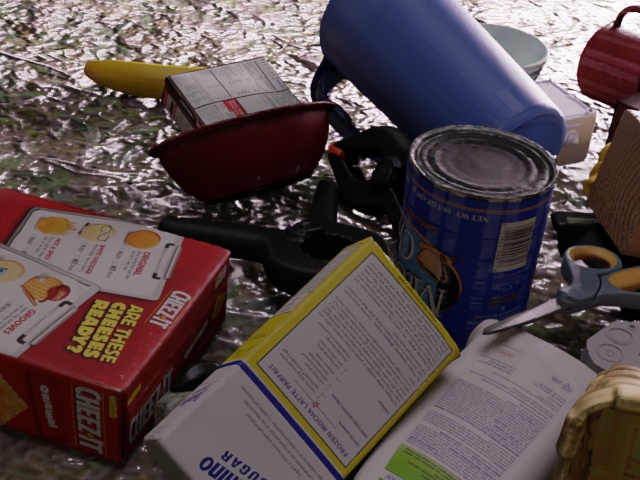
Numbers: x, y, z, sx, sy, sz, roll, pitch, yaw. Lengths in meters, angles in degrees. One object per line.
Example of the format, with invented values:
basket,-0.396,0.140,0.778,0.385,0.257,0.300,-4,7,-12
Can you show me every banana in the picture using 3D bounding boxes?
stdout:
banana,-0.141,-0.160,1.080,0.197,0.037,0.069,2,15,-8

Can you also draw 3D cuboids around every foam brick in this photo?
foam brick,0.330,-0.114,1.055,0.078,0.051,0.053,-20,39,-33

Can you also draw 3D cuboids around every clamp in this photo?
clamp,-0.005,0.001,0.823,0.164,0.036,0.210,-20,29,-34
clamp,0.063,-0.041,0.892,0.039,0.120,0.172,31,-9,-39

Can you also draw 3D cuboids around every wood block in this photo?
wood block,0.334,-0.029,0.852,0.206,0.090,0.091,10,28,-12

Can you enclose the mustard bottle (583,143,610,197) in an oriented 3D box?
mustard bottle,0.305,-0.062,0.954,0.191,0.058,0.096,-14,35,-33

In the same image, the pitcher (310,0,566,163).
pitcher,0.105,-0.140,0.987,0.144,0.149,0.243,-14,49,-30

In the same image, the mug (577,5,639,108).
mug,0.324,-0.187,1.111,0.093,0.117,0.082,-24,38,-33

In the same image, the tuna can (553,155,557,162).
tuna can,0.168,-0.030,0.873,0.034,0.086,0.086,13,34,15

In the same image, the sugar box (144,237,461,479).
sugar box,-0.007,0.089,0.615,0.176,0.048,0.093,-42,97,-23

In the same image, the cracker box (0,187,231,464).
cracker box,-0.190,0.048,0.719,0.214,0.072,0.164,15,35,13

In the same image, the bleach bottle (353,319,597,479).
bleach bottle,0.065,0.142,0.618,0.103,0.068,0.250,26,41,31

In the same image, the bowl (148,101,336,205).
bowl,-0.058,-0.067,0.886,0.162,0.055,0.162,-15,-1,0

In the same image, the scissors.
scissors,0.167,0.033,0.745,0.201,0.016,0.096,-5,25,-29

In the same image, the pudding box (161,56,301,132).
pudding box,-0.080,-0.125,1.010,0.113,0.039,0.090,-16,54,-32

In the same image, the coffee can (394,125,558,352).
coffee can,0.105,0.003,0.762,0.103,0.140,0.103,4,33,-3
